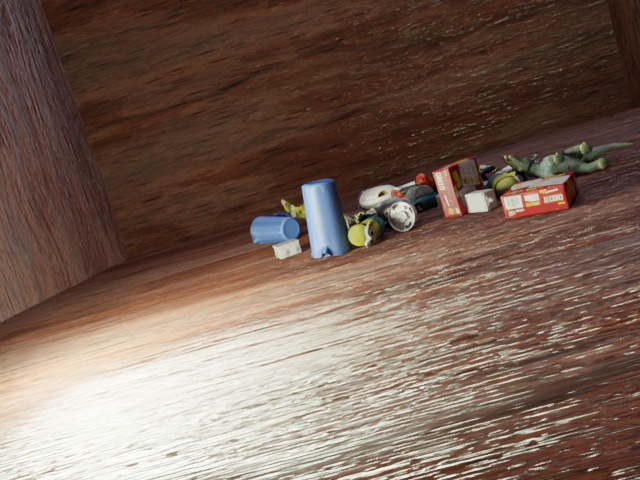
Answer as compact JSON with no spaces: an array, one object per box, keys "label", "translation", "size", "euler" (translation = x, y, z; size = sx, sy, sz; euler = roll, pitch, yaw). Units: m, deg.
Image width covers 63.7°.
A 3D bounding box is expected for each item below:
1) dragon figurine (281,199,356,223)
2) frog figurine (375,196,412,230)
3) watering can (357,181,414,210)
[{"label":"dragon figurine","translation":[0.007,-0.118,2.345],"size":[0.411,0.123,0.241],"euler":[17,-4,9]},{"label":"frog figurine","translation":[0.266,-0.106,1.844],"size":[0.136,0.122,0.162],"euler":[-34,14,17]},{"label":"watering can","translation":[0.324,-0.221,2.490],"size":[0.351,0.103,0.223],"euler":[-24,10,-32]}]
